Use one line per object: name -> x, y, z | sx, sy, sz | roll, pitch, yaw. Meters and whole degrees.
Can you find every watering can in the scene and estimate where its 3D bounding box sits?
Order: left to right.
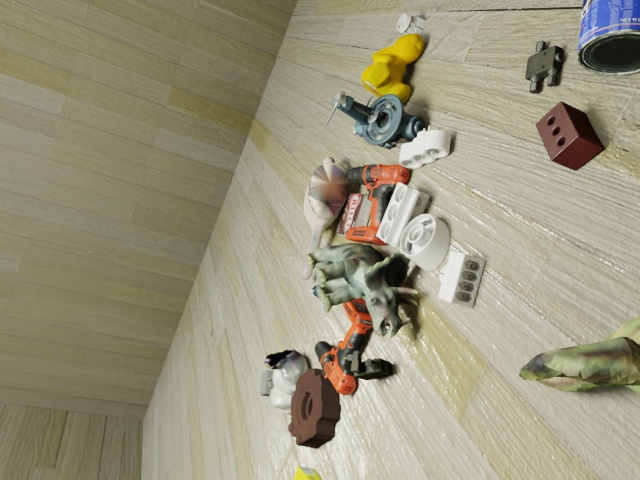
watering can -> 0.004, -0.070, 1.392 | 0.222, 0.104, 0.351 | 121, 159, -76

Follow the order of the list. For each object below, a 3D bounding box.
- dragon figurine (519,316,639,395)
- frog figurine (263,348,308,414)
dragon figurine -> 0.290, 0.110, 0.475 | 0.404, 0.242, 0.124 | -34, 50, 54
frog figurine -> -0.079, 0.371, 1.336 | 0.137, 0.124, 0.158 | -8, 103, 57
